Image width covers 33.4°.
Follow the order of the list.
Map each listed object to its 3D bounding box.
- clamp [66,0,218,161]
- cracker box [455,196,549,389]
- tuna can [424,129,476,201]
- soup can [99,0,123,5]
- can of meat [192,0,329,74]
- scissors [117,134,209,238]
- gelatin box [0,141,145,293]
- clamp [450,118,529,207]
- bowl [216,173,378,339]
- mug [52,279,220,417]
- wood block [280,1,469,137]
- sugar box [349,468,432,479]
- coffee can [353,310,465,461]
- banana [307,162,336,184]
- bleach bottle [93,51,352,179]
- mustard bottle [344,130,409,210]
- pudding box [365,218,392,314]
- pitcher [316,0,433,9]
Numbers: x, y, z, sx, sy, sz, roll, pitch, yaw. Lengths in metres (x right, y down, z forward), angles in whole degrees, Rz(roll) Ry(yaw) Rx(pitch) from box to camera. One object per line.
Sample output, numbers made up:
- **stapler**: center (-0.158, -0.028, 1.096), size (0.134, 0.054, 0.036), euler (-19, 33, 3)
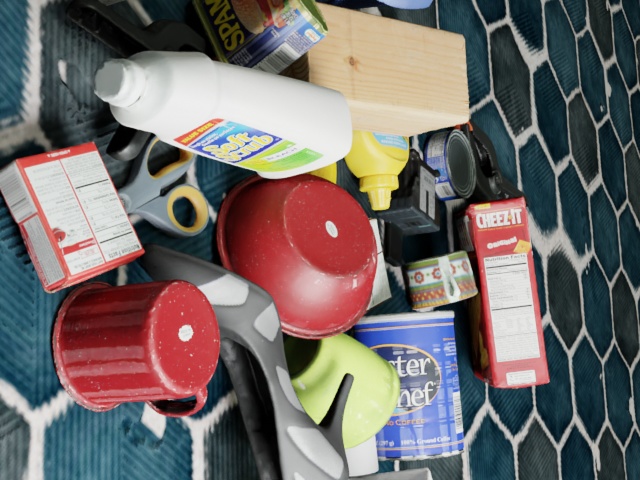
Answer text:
- **clamp**: center (-0.126, -0.121, 0.828), size (0.171, 0.039, 0.120), euler (-9, 94, -60)
- **cracker box**: center (0.211, 0.062, 1.268), size (0.164, 0.072, 0.214), euler (64, 19, -88)
- **tuna can**: center (0.160, -0.091, 1.311), size (0.086, 0.034, 0.086), euler (21, 65, -56)
- **soup can**: center (-0.131, -0.214, 0.779), size (0.068, 0.102, 0.068), euler (20, 66, -56)
- **can of meat**: center (-0.049, -0.186, 0.892), size (0.057, 0.084, 0.102), euler (33, 26, -52)
- **scissors**: center (-0.139, -0.014, 0.801), size (0.096, 0.016, 0.201), euler (62, 35, -23)
- **gelatin box**: center (-0.168, -0.016, 0.720), size (0.073, 0.030, 0.089), euler (-24, 90, -54)
- **clamp**: center (0.217, -0.065, 1.400), size (0.210, 0.036, 0.164), euler (56, 39, -34)
- **bowl**: center (-0.006, 0.001, 0.919), size (0.161, 0.055, 0.162), euler (17, 57, -28)
- **mug**: center (-0.120, 0.081, 0.749), size (0.117, 0.082, 0.093), euler (65, 34, -27)
- **wood block**: center (0.038, -0.157, 1.006), size (0.205, 0.090, 0.091), euler (2, 83, -41)
- **sugar box**: center (0.055, 0.278, 0.941), size (0.176, 0.093, 0.048), euler (-82, 159, -59)
- **coffee can**: center (0.088, 0.144, 1.066), size (0.102, 0.103, 0.140), euler (5, 79, -59)
- **banana**: center (-0.020, -0.039, 0.997), size (0.069, 0.037, 0.197), euler (34, 49, -23)
- **bleach bottle**: center (-0.077, -0.096, 0.795), size (0.250, 0.103, 0.068), euler (5, 75, -58)
- **mustard bottle**: center (0.056, -0.127, 1.119), size (0.096, 0.058, 0.191), euler (5, 79, -57)
- **pudding box**: center (0.026, 0.030, 1.052), size (0.113, 0.039, 0.090), euler (-21, 102, -58)
- **pitcher**: center (0.040, -0.283, 1.053), size (0.242, 0.145, 0.149), euler (-21, 98, -62)
